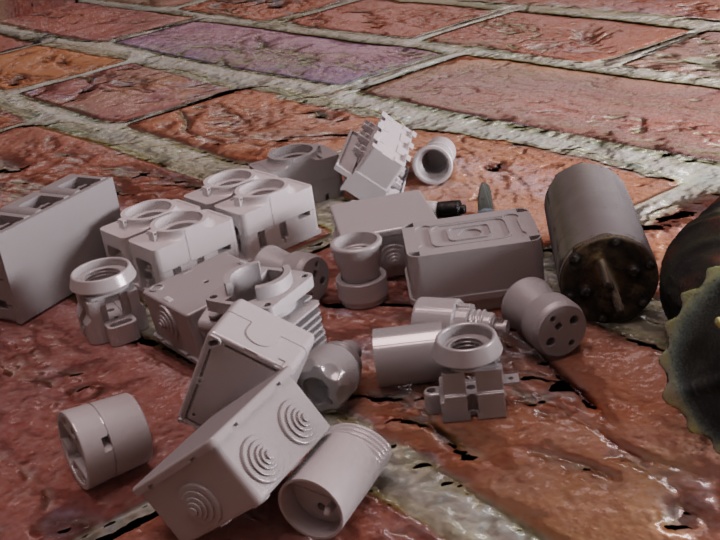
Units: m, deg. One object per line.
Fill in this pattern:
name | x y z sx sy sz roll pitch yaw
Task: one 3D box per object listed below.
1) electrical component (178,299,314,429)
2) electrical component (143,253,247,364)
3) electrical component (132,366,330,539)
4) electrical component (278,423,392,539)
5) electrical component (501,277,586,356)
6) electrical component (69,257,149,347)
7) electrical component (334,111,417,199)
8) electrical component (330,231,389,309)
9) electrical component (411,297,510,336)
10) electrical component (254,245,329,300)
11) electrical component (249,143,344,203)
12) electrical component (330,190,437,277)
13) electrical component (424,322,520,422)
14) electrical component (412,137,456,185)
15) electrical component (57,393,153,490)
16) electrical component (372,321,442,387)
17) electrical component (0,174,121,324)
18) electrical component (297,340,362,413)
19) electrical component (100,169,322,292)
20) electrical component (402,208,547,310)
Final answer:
electrical component | -0.078 0.077 0.736 0.062 0.096 0.061 26 30 4
electrical component | -0.122 0.029 0.898 0.100 0.048 0.100 -28 28 -28
electrical component | -0.076 0.114 0.655 0.100 0.048 0.100 -36 4 39
electrical component | -0.012 0.123 0.663 0.043 0.043 0.081 4 27 26
electrical component | 0.138 0.035 0.809 0.045 0.045 0.055 -16 25 -16
electrical component | -0.219 0.025 0.934 0.058 0.057 0.078 -19 26 -23
electrical component | 0.022 -0.120 1.155 0.079 0.063 0.121 32 25 -8
electrical component | 0.000 0.000 0.919 0.045 0.055 0.045 -7 24 3
electrical component | 0.075 0.042 0.820 0.078 0.040 0.040 3 26 23
electrical component | -0.061 0.004 0.943 0.055 0.045 0.045 12 31 37
electrical component | -0.070 -0.103 1.171 0.089 0.055 0.050 -18 26 -20
electrical component | 0.023 -0.030 0.988 0.100 0.048 0.099 -10 24 -4
electrical component | 0.075 0.069 0.739 0.066 0.055 0.048 -6 24 5
electrical component | 0.085 -0.124 1.187 0.044 0.044 0.065 -2 20 14
electrical component | -0.171 0.114 0.725 0.047 0.055 0.055 -18 26 -29
electrical component | 0.052 0.060 0.784 0.081 0.043 0.043 -7 24 4
electrical component | -0.301 -0.024 1.029 0.062 0.089 0.150 7 28 31
electrical component | -0.019 0.072 0.780 0.043 0.043 0.062 3 25 25
electrical component | -0.146 -0.043 1.056 0.186 0.060 0.105 -26 30 -34
electrical component | 0.094 -0.006 0.900 0.113 0.057 0.078 -8 24 1
